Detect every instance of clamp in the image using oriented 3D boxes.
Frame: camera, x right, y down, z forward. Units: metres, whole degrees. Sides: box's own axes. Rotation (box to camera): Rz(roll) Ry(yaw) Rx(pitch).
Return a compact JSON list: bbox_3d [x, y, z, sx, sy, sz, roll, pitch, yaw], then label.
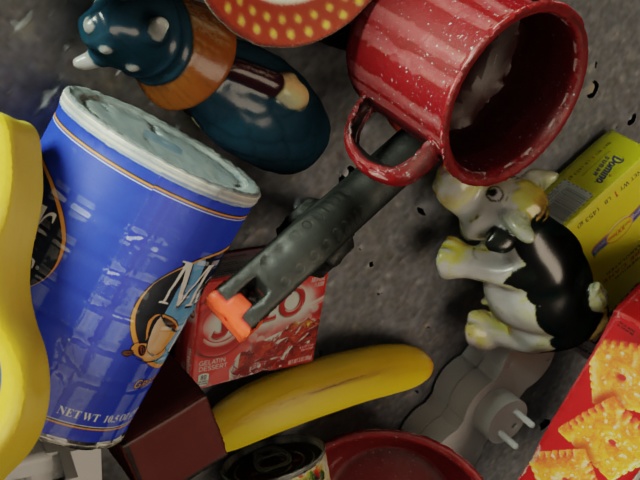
[{"bbox_3d":[-0.004,0.001,0.563,0.171,0.039,0.120,-39,171,-36],"label":"clamp"}]

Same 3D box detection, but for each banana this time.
[{"bbox_3d":[0.001,0.096,0.686,0.197,0.037,0.070,-15,166,-27],"label":"banana"}]

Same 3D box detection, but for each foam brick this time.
[{"bbox_3d":[-0.096,0.094,0.586,0.051,0.078,0.053,-31,133,-20],"label":"foam brick"}]

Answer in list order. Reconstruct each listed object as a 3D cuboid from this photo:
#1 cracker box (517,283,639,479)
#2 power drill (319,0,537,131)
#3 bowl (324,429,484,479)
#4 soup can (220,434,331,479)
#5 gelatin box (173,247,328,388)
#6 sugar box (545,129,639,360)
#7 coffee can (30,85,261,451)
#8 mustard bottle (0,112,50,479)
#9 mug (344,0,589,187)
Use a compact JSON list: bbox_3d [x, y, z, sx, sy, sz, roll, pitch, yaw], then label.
[{"bbox_3d":[0.209,0.120,0.743,0.163,0.072,0.214,-27,146,-52],"label":"cracker box"},{"bbox_3d":[0.049,-0.150,0.555,0.187,0.057,0.184,16,106,-42],"label":"power drill"},{"bbox_3d":[0.047,0.195,0.739,0.162,0.055,0.162,2,104,8],"label":"bowl"},{"bbox_3d":[-0.019,0.184,0.680,0.068,0.069,0.102,-19,103,-27],"label":"soup can"},{"bbox_3d":[-0.041,0.043,0.627,0.089,0.030,0.073,-9,121,-34],"label":"gelatin box"},{"bbox_3d":[0.214,0.013,0.791,0.093,0.048,0.176,-40,132,-9],"label":"sugar box"},{"bbox_3d":[-0.106,0.013,0.508,0.102,0.103,0.140,21,103,-43],"label":"coffee can"},{"bbox_3d":[-0.160,0.046,0.441,0.058,0.096,0.191,20,66,-79],"label":"mustard bottle"},{"bbox_3d":[0.059,-0.076,0.513,0.117,0.082,0.093,-49,141,-1],"label":"mug"}]
